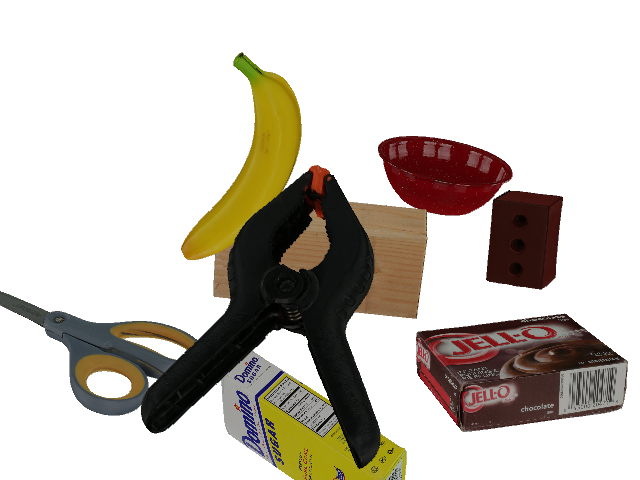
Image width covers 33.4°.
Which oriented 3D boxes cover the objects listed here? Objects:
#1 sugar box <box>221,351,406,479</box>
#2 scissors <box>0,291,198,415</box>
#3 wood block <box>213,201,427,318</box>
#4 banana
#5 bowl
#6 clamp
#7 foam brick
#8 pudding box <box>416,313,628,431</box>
[{"bbox_3d":[-0.009,0.176,0.935,0.176,0.093,0.048,27,50,25],"label":"sugar box"},{"bbox_3d":[-0.178,0.070,0.715,0.202,0.016,0.096,10,32,15],"label":"scissors"},{"bbox_3d":[0.001,0.013,1.089,0.206,0.091,0.090,6,22,3],"label":"wood block"},{"bbox_3d":[-0.058,-0.059,0.859,0.069,0.198,0.037,17,33,-5],"label":"banana"},{"bbox_3d":[0.143,-0.072,1.267,0.162,0.055,0.162,8,24,-4],"label":"bowl"},{"bbox_3d":[-0.007,0.039,0.557,0.120,0.171,0.039,18,-27,11],"label":"clamp"},{"bbox_3d":[0.182,-0.001,0.952,0.053,0.078,0.051,8,17,24],"label":"foam brick"},{"bbox_3d":[0.128,0.084,0.696,0.113,0.039,0.090,-4,18,-12],"label":"pudding box"}]
